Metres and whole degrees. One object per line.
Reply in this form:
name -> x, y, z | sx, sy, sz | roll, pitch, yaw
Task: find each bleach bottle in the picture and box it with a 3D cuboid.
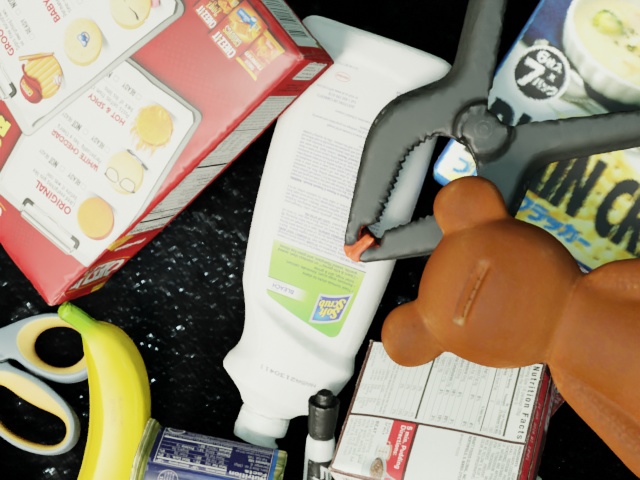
bleach bottle -> -0.004, 0.001, 0.645 | 0.102, 0.068, 0.251 | 20, 91, 6

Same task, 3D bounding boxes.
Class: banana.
banana -> -0.138, 0.134, 0.648 | 0.069, 0.037, 0.198 | 5, 95, -29

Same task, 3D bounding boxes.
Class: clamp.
clamp -> 0.087, -0.071, 0.588 | 0.210, 0.036, 0.164 | -37, 85, 6

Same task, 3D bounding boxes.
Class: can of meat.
can of meat -> -0.069, 0.163, 0.629 | 0.084, 0.057, 0.102 | 11, 119, 0

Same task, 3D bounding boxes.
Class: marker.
marker -> -0.002, 0.143, 0.634 | 0.020, 0.020, 0.121 | 6, 112, 3

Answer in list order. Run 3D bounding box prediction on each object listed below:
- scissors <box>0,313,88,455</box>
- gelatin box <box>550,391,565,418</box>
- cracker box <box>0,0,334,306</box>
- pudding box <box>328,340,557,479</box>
scissors -> -0.221, 0.054, 0.677 | 0.202, 0.016, 0.096 | 39, 85, 8
gelatin box -> 0.127, 0.052, 0.649 | 0.089, 0.030, 0.073 | 40, 90, 4
cracker box -> -0.122, -0.094, 0.621 | 0.214, 0.072, 0.164 | -42, 82, 19
pudding box -> 0.071, 0.109, 0.611 | 0.114, 0.039, 0.090 | 6, 58, 26
